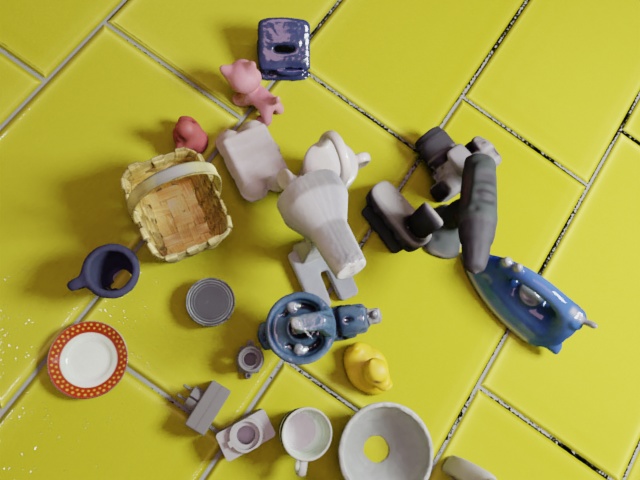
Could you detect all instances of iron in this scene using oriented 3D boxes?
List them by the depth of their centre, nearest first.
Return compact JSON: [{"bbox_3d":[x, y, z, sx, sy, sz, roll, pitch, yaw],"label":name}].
[{"bbox_3d":[0.388,0.095,1.072,0.258,0.141,0.119,40,74,1],"label":"iron"}]

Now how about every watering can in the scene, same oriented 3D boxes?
[{"bbox_3d":[0.011,-0.126,1.032,0.173,0.194,0.101,-41,86,-16],"label":"watering can"}]

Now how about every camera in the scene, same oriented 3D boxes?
[{"bbox_3d":[0.266,-0.168,1.134,0.143,0.100,0.137,-35,85,-15],"label":"camera"}]

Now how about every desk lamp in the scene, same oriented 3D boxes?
[{"bbox_3d":[0.009,0.004,0.990,0.118,0.213,0.203,-23,81,-14],"label":"desk lamp"}]

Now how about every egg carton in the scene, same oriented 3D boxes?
[{"bbox_3d":[-0.124,-0.150,1.079,0.107,0.069,0.150,-27,83,-15],"label":"egg carton"}]

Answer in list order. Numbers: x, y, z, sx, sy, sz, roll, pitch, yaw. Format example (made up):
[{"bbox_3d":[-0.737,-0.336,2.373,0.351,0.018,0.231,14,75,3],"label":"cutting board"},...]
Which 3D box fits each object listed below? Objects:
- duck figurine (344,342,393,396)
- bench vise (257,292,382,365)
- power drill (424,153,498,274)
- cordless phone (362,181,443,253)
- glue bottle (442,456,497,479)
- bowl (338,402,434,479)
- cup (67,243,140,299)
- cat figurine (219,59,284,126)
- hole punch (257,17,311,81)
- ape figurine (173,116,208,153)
[{"bbox_3d":[0.090,0.228,1.018,0.077,0.086,0.104,-35,85,-15],"label":"duck figurine"},{"bbox_3d":[0.002,0.128,0.956,0.208,0.219,0.121,-26,82,-14],"label":"bench vise"},{"bbox_3d":[0.262,-0.032,1.045,0.075,0.208,0.230,13,75,-6],"label":"power drill"},{"bbox_3d":[0.158,-0.057,1.045,0.094,0.185,0.147,-41,86,-16],"label":"cordless phone"},{"bbox_3d":[0.269,0.405,0.961,0.078,0.173,0.037,36,74,0],"label":"glue bottle"},{"bbox_3d":[0.107,0.366,0.994,0.167,0.074,0.167,2,76,-9],"label":"bowl"},{"bbox_3d":[-0.360,0.065,0.974,0.118,0.095,0.091,-22,81,-14],"label":"cup"},{"bbox_3d":[-0.126,-0.291,1.087,0.128,0.117,0.067,37,74,1],"label":"cat figurine"},{"bbox_3d":[-0.069,-0.375,1.131,0.109,0.091,0.101,-3,77,-10],"label":"hole punch"},{"bbox_3d":[-0.245,-0.195,1.057,0.076,0.092,0.078,25,74,-3],"label":"ape figurine"}]
